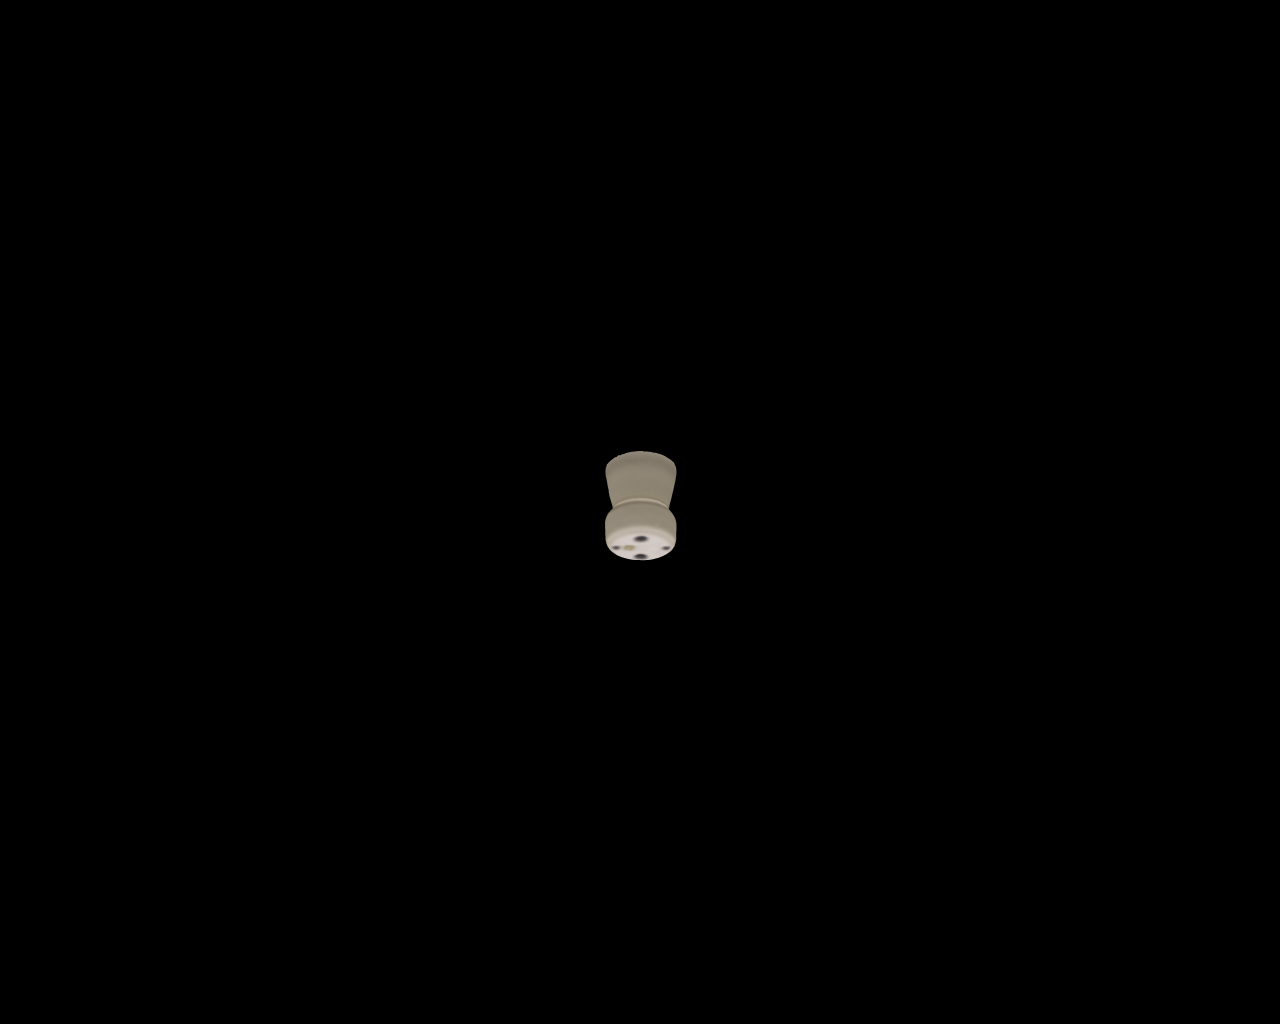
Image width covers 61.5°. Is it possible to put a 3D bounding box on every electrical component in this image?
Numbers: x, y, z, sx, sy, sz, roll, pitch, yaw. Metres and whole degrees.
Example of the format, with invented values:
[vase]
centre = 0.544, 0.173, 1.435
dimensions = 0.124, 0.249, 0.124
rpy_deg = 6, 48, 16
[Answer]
[electrical component]
centre = 0.001, -0.003, 0.650
dimensions = 0.045, 0.055, 0.044
rpy_deg = 0, -28, 0
